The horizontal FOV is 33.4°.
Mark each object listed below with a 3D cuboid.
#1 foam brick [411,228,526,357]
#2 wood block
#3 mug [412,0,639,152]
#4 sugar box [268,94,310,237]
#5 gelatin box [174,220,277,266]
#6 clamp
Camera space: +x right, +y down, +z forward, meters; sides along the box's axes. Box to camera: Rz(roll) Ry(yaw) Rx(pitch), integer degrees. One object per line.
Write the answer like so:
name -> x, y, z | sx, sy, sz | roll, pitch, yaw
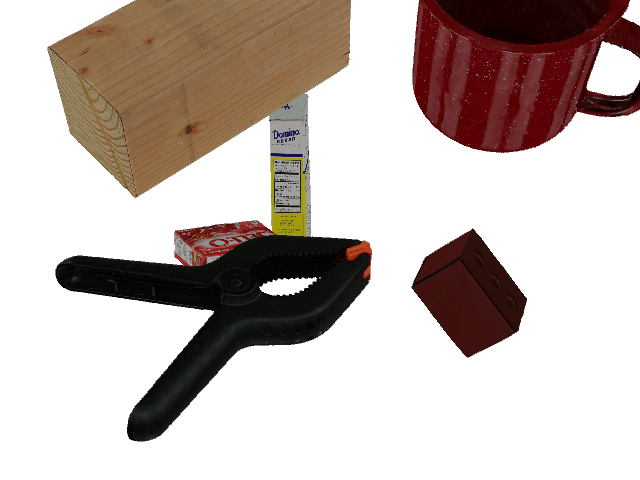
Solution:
foam brick -> 0.119, 0.042, 0.848 | 0.051, 0.078, 0.053 | -32, 13, 30
wood block -> -0.083, -0.135, 0.790 | 0.205, 0.091, 0.090 | -35, 60, -24
mug -> 0.095, -0.089, 0.477 | 0.117, 0.093, 0.081 | 22, -28, 13
sugar box -> -0.035, -0.073, 1.241 | 0.048, 0.176, 0.093 | -1, 25, 3
gelatin box -> -0.081, 0.009, 0.982 | 0.089, 0.030, 0.073 | -8, 23, -27
clamp -> -0.065, 0.036, 0.712 | 0.209, 0.036, 0.165 | -22, 46, -25
